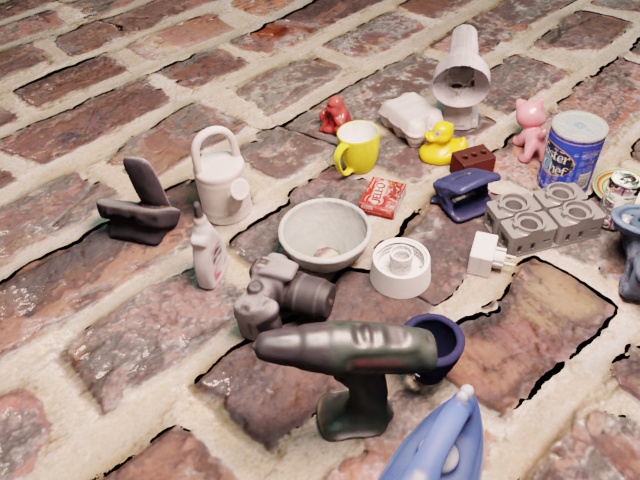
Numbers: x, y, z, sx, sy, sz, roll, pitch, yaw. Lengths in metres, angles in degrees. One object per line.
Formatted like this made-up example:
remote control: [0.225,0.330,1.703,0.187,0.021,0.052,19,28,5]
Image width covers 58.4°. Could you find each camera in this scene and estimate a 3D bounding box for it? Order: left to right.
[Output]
camera: [-0.052,0.091,0.932,0.136,0.101,0.143,13,47,16]

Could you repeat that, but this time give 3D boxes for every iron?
iron: [0.150,0.263,0.715,0.118,0.141,0.259,22,50,24]

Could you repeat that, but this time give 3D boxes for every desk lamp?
desk lamp: [0.310,-0.351,1.275,0.117,0.214,0.203,5,45,9]

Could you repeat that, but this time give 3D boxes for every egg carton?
egg carton: [0.210,-0.277,1.310,0.107,0.069,0.150,-26,49,-21]

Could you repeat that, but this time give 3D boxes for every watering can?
watering can: [-0.186,-0.127,1.095,0.172,0.194,0.101,24,51,26]

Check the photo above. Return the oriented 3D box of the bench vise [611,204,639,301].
bench vise: [0.551,-0.017,0.917,0.121,0.220,0.207,-3,45,1]

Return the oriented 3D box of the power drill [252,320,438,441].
power drill: [0.036,0.182,0.757,0.229,0.209,0.075,-7,45,-3]

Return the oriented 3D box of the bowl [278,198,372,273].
bowl: [0.009,0.004,1.034,0.167,0.075,0.167,-2,45,2]

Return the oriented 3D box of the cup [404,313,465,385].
cup: [0.149,0.169,0.844,0.117,0.095,0.091,5,45,8]

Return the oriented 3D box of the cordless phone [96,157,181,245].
cordless phone: [-0.352,-0.089,1.073,0.147,0.185,0.094,6,45,10]

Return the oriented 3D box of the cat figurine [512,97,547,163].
cat figurine: [0.457,-0.246,1.227,0.067,0.118,0.127,-3,45,1]

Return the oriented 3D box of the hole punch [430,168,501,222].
hole punch: [0.280,-0.103,1.113,0.109,0.091,0.100,-21,47,-17]

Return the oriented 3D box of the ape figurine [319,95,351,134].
ape figurine: [0.036,-0.291,1.318,0.076,0.092,0.077,-16,46,-12]

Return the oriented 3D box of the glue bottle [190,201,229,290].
glue bottle: [-0.195,0.003,0.978,0.037,0.173,0.078,7,46,11]

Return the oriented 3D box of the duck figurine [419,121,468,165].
duck figurine: [0.267,-0.215,1.231,0.104,0.086,0.077,-6,45,-2]
